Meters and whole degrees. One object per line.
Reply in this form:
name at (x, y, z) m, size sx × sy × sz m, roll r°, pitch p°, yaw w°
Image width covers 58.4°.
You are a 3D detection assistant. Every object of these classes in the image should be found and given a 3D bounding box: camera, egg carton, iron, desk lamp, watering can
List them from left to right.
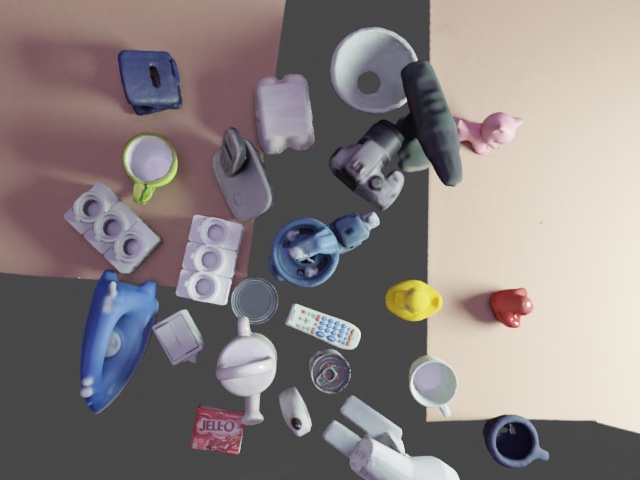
iron at (-0.368, 0.184, 0.983) m, size 0.118 × 0.141 × 0.258 m, roll 14°, pitch 84°, yaw -2°
watering can at (-0.120, 0.220, 0.971) m, size 0.101 × 0.194 × 0.173 m, roll -28°, pitch 87°, yaw -6°
egg carton at (-0.069, -0.237, 1.078) m, size 0.107 × 0.069 × 0.150 m, roll -8°, pitch 85°, yaw -5°
camera at (0.108, -0.148, 1.067) m, size 0.143 × 0.100 × 0.137 m, roll 40°, pitch 83°, yaw 0°
desk lamp at (0.114, 0.379, 0.964) m, size 0.203 × 0.213 × 0.118 m, roll 35°, pitch 84°, yaw 0°

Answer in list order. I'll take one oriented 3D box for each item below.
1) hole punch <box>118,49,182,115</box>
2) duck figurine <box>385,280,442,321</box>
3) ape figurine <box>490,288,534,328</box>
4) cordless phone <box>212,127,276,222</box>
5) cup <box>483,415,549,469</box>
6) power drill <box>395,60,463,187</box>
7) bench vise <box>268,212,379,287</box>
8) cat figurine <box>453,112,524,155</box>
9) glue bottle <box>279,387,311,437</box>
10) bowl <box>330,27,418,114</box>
hole punch at (-0.310, -0.296, 1.055) m, size 0.101 × 0.091 × 0.109 m, roll -12°, pitch 86°, yaw -5°
duck figurine at (0.178, 0.112, 1.056) m, size 0.104 × 0.086 × 0.077 m, roll 5°, pitch 84°, yaw -3°
ape figurine at (0.365, 0.123, 1.066) m, size 0.076 × 0.092 × 0.078 m, roll 36°, pitch 84°, yaw 0°
cordless phone at (-0.136, -0.115, 1.004) m, size 0.094 × 0.185 × 0.147 m, roll -26°, pitch 87°, yaw -6°
cup at (0.348, 0.362, 1.042) m, size 0.118 × 0.095 × 0.092 m, roll 24°, pitch 84°, yaw -1°
power drill at (0.188, -0.190, 1.023) m, size 0.075 × 0.208 × 0.230 m, roll -14°, pitch 86°, yaw -5°
bench vise at (0.001, -0.005, 0.987) m, size 0.207 × 0.219 × 0.121 m, roll -44°, pitch 89°, yaw -6°
cat figurine at (0.309, -0.209, 1.079) m, size 0.128 × 0.117 × 0.067 m, roll 10°, pitch 84°, yaw -3°
glue bottle at (-0.041, 0.302, 0.980) m, size 0.037 × 0.173 × 0.078 m, roll -29°, pitch 87°, yaw -6°
bowl at (0.100, -0.313, 1.095) m, size 0.167 × 0.074 × 0.167 m, roll 0°, pitch 85°, yaw -4°
